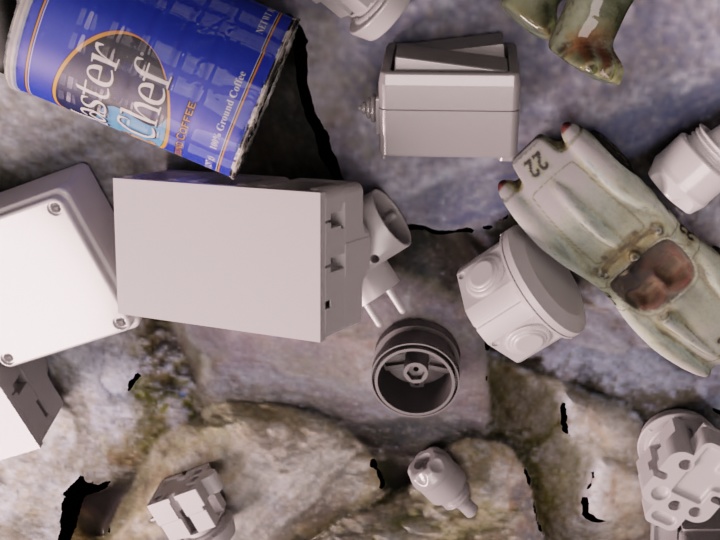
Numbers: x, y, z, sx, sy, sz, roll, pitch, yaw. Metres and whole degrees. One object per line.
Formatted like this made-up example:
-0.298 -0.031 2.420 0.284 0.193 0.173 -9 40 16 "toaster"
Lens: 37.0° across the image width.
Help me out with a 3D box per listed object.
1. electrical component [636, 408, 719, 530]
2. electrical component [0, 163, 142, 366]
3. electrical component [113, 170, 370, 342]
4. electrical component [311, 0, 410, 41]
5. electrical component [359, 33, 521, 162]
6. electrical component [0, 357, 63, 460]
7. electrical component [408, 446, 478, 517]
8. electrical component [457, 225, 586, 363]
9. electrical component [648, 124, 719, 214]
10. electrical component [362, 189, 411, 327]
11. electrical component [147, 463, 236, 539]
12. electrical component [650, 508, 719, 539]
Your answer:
0.227 0.134 0.756 0.058 0.057 0.078 25 118 -8 "electrical component"
-0.214 -0.002 0.729 0.109 0.056 0.108 -17 115 15 "electrical component"
-0.075 -0.013 0.674 0.150 0.062 0.089 6 102 27 "electrical component"
-0.003 -0.165 0.620 0.055 0.066 0.048 35 81 -22 "electrical component"
0.047 -0.105 0.642 0.096 0.061 0.061 2 119 5 "electrical component"
-0.309 0.097 0.790 0.150 0.061 0.089 -18 115 15 "electrical component"
0.065 0.161 0.801 0.035 0.035 0.061 -35 112 22 "electrical component"
0.105 0.016 0.692 0.051 0.080 0.080 -35 110 27 "electrical component"
0.211 -0.068 0.655 0.043 0.043 0.062 38 115 -14 "electrical component"
0.000 0.000 0.708 0.077 0.044 0.079 -32 93 21 "electrical component"
-0.127 0.188 0.830 0.066 0.048 0.055 -22 107 16 "electrical component"
0.257 0.209 0.790 0.081 0.063 0.042 -3 119 8 "electrical component"
